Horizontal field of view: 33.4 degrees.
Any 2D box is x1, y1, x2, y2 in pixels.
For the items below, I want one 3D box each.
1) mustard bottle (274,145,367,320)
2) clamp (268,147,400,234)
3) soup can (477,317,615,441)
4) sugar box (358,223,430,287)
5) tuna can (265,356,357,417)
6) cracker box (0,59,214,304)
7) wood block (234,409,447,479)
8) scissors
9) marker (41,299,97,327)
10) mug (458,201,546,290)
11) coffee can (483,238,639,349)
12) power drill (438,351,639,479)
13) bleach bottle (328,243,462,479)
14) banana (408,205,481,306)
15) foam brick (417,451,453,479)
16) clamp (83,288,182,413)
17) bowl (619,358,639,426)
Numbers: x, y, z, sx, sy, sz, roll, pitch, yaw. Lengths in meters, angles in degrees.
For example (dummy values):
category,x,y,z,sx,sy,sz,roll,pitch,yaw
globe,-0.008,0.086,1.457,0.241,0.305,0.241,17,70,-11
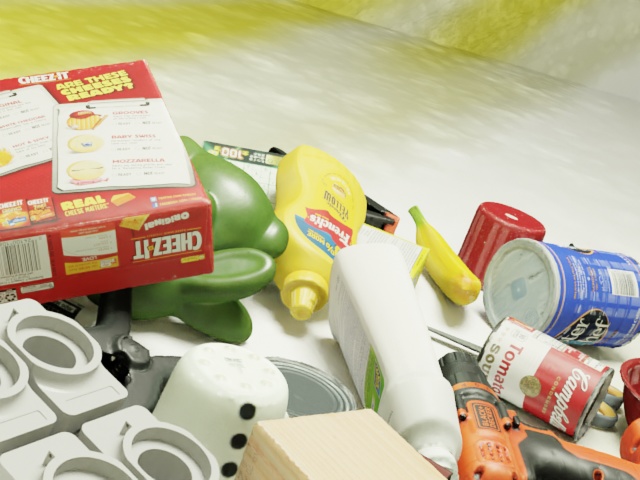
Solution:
category,x,y,z,sx,sy,sz,roll,pitch,yaw
mustard bottle,-0.006,0.001,0.967,0.096,0.058,0.191,42,33,-24
clamp,-0.011,-0.052,1.230,0.210,0.036,0.164,27,21,20
soup can,0.191,0.117,0.915,0.102,0.068,0.068,28,20,23
sugar box,0.016,0.008,1.078,0.176,0.048,0.093,20,22,10
tuna can,-0.020,0.118,0.752,0.086,0.034,0.086,18,19,-7
cracker box,-0.183,-0.046,0.782,0.164,0.072,0.214,-11,38,-16
wood block,0.043,0.184,0.548,0.090,0.090,0.206,2,26,-41
scissors,0.187,0.124,0.971,0.201,0.016,0.096,17,19,-6
marker,-0.215,0.039,0.799,0.121,0.020,0.020,26,20,16
mug,0.204,0.005,1.218,0.093,0.081,0.117,19,19,-3
coffee can,0.252,0.056,1.090,0.140,0.103,0.103,7,23,-33
power drill,0.178,0.153,0.808,0.187,0.057,0.184,11,24,-6
bleach bottle,0.058,0.103,0.803,0.068,0.102,0.251,-5,30,-7
banana,0.132,0.029,1.114,0.069,0.037,0.198,49,5,-26
foam brick,0.034,0.156,0.672,0.078,0.053,0.051,27,20,21
clamp,-0.123,0.088,0.717,0.120,0.039,0.171,33,28,-1
bowl,0.328,0.167,0.931,0.162,0.055,0.162,18,19,-6
